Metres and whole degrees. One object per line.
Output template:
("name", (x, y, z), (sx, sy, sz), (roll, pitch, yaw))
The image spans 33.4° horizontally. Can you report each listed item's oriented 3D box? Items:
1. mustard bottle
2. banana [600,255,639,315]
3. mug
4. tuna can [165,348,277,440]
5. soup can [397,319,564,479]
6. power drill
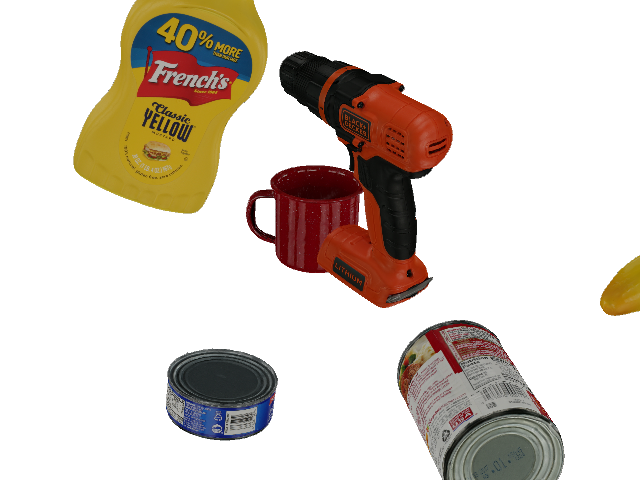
("mustard bottle", (-0.089, -0.115, 0.710), (0.096, 0.192, 0.058), (20, 24, -16))
("banana", (0.287, 0.019, 0.740), (0.198, 0.037, 0.069), (-3, 34, 0))
("mug", (-0.016, -0.021, 1.053), (0.117, 0.081, 0.093), (3, 25, 3))
("tuna can", (-0.077, 0.120, 0.834), (0.086, 0.034, 0.086), (6, 22, -3))
("soup can", (0.088, 0.098, 0.602), (0.068, 0.068, 0.102), (0, 23, -11))
("power drill", (0.031, -0.051, 0.879), (0.057, 0.188, 0.185), (-25, 40, -28))
